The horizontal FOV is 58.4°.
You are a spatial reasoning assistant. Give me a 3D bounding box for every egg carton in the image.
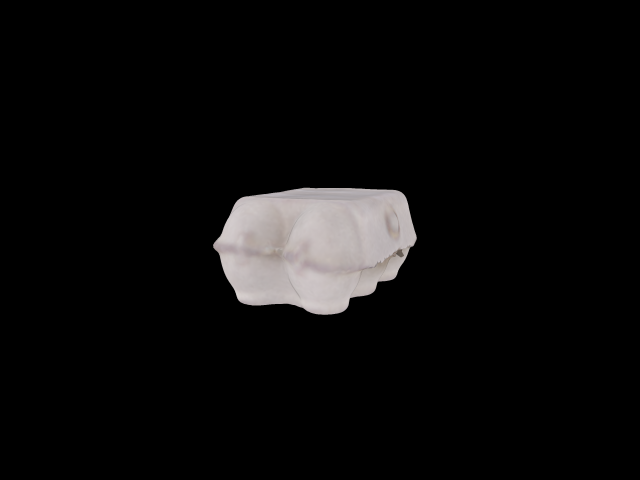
[{"bbox_3d":[0.004,0.001,0.400,0.107,0.069,0.151,4,10,24],"label":"egg carton"}]
